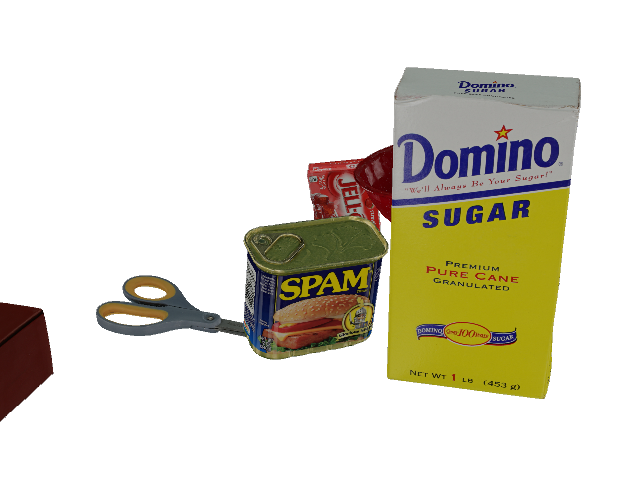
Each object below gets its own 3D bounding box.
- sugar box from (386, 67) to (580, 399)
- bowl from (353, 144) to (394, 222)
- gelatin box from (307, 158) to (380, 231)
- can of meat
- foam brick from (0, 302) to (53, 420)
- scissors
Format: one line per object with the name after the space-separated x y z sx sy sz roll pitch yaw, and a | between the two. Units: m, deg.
0.085 -0.001 0.575 0.093 0.176 0.048 5 32 12 | sugar box
0.113 -0.045 0.951 0.162 0.055 0.162 -8 23 3 | bowl
0.027 -0.045 1.179 0.073 0.089 0.030 -4 30 6 | gelatin box
-0.006 0.035 0.787 0.102 0.084 0.057 -8 36 -20 | can of meat
-0.224 0.082 0.711 0.053 0.051 0.078 7 29 23 | foam brick
-0.113 0.067 1.030 0.201 0.016 0.096 3 33 -4 | scissors
